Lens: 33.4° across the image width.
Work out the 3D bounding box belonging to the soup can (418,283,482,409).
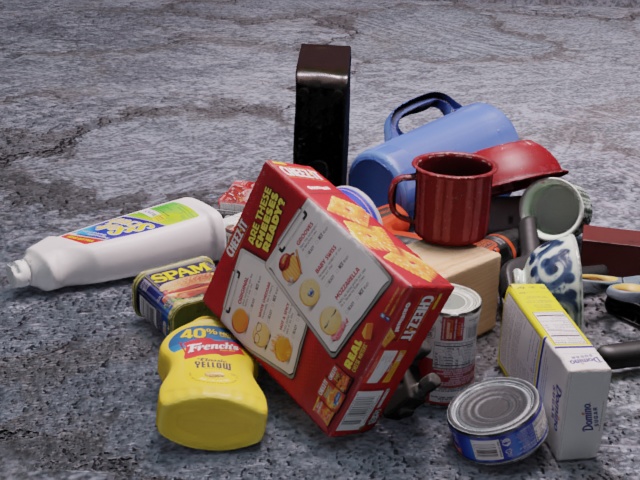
[{"bbox_3d":[0.117,0.100,1.017,0.068,0.102,0.068,2,23,-1],"label":"soup can"}]

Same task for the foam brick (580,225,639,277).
[{"bbox_3d":[0.356,0.018,1.298,0.078,0.051,0.053,8,24,15],"label":"foam brick"}]

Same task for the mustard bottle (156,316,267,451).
[{"bbox_3d":[-0.104,0.123,1.005,0.096,0.058,0.191,5,21,-10],"label":"mustard bottle"}]

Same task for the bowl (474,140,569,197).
[{"bbox_3d":[0.237,-0.092,1.388,0.162,0.055,0.162,-13,-4,-1],"label":"bowl"}]

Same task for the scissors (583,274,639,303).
[{"bbox_3d":[0.369,0.053,1.210,0.201,0.016,0.096,1,12,-30],"label":"scissors"}]

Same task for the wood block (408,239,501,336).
[{"bbox_3d":[0.087,0.068,1.108,0.205,0.091,0.090,-19,29,-39],"label":"wood block"}]

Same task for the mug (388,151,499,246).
[{"bbox_3d":[0.132,-0.044,1.155,0.117,0.081,0.093,0,22,-4],"label":"mug"}]

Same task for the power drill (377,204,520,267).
[{"bbox_3d":[0.149,0.004,1.310,0.188,0.057,0.184,16,21,33],"label":"power drill"}]

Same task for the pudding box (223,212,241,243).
[{"bbox_3d":[-0.069,-0.003,1.337,0.114,0.039,0.089,22,30,36],"label":"pudding box"}]

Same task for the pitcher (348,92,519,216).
[{"bbox_3d":[0.151,-0.110,1.484,0.242,0.145,0.149,-22,31,-39],"label":"pitcher"}]

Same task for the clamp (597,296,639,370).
[{"bbox_3d":[0.392,0.102,1.118,0.210,0.036,0.164,5,21,11],"label":"clamp"}]

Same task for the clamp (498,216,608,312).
[{"bbox_3d":[0.247,0.034,1.228,0.120,0.039,0.171,38,40,24],"label":"clamp"}]

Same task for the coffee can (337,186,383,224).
[{"bbox_3d":[-0.008,0.002,1.242,0.103,0.103,0.140,20,28,38],"label":"coffee can"}]

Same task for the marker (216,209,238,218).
[{"bbox_3d":[-0.109,-0.029,1.421,0.121,0.020,0.020,6,23,12],"label":"marker"}]

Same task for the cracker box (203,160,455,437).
[{"bbox_3d":[0.001,0.050,0.986,0.071,0.164,0.214,4,30,-46],"label":"cracker box"}]

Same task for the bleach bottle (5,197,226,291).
[{"bbox_3d":[-0.242,0.013,1.258,0.250,0.068,0.103,-17,28,-33],"label":"bleach bottle"}]

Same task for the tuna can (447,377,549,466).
[{"bbox_3d":[0.155,0.158,0.938,0.086,0.034,0.086,-16,24,7],"label":"tuna can"}]

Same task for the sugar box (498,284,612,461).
[{"bbox_3d":[0.215,0.118,0.995,0.048,0.093,0.176,-2,24,-10],"label":"sugar box"}]

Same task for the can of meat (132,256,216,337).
[{"bbox_3d":[-0.138,0.066,1.144,0.101,0.057,0.084,-14,30,-32],"label":"can of meat"}]

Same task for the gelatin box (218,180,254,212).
[{"bbox_3d":[-0.093,-0.054,1.469,0.073,0.030,0.089,7,23,11],"label":"gelatin box"}]
